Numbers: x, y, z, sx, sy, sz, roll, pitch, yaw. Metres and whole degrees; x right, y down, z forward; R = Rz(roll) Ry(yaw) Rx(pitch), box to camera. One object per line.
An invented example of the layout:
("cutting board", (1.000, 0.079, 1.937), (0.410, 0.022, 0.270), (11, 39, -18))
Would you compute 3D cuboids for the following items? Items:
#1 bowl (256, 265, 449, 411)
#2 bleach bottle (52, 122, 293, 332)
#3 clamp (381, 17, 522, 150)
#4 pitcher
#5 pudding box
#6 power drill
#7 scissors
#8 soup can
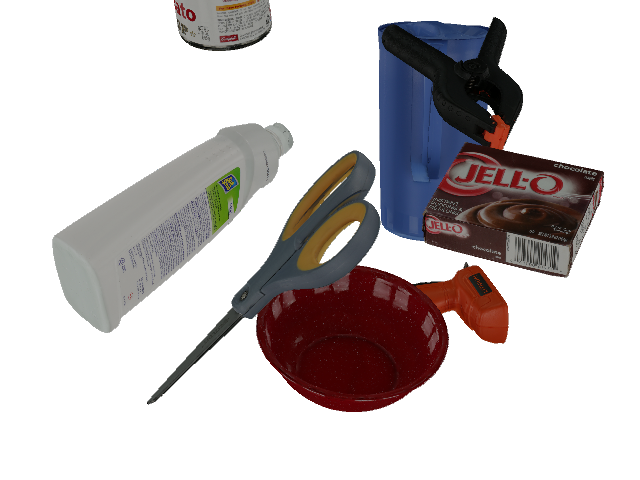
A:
("bowl", (0.025, 0.092, 0.907), (0.162, 0.055, 0.162), (3, 40, -2))
("bleach bottle", (-0.121, -0.028, 0.967), (0.068, 0.102, 0.250), (35, 56, 27))
("clamp", (0.121, -0.145, 0.952), (0.120, 0.039, 0.171), (-4, 44, -2))
("pitcher", (0.125, -0.124, 1.216), (0.149, 0.243, 0.145), (-11, 23, -31))
("pudding box", (0.144, -0.025, 0.796), (0.114, 0.039, 0.090), (16, 48, 20))
("power drill", (0.100, 0.084, 1.136), (0.187, 0.057, 0.184), (-5, 28, -10))
("scissors", (-0.031, 0.036, 0.610), (0.016, 0.202, 0.096), (36, 5, -26))
("soup can", (-0.068, -0.188, 0.717), (0.068, 0.102, 0.068), (-2, 39, 1))
